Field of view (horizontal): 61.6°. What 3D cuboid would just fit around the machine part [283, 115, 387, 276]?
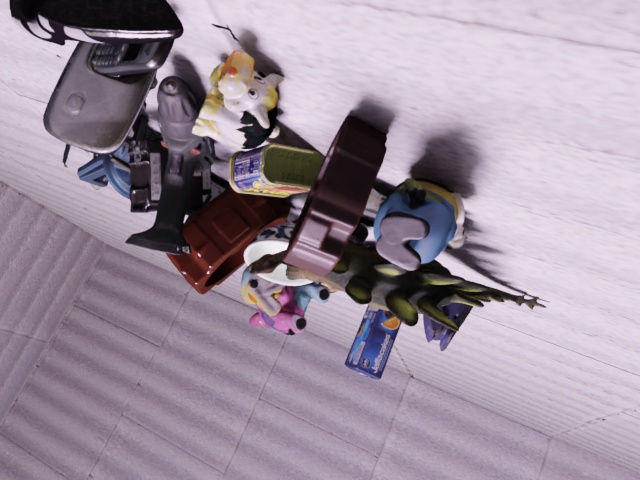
[{"bbox_3d":[0.016,-0.044,0.588,0.056,0.179,0.179,24,165,-4],"label":"machine part"}]

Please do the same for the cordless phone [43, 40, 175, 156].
[{"bbox_3d":[-0.218,-0.163,0.585,0.088,0.146,0.184,29,170,-39],"label":"cordless phone"}]

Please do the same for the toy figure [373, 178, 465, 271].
[{"bbox_3d":[0.103,-0.024,0.570,0.089,0.082,0.180,45,-153,10],"label":"toy figure"}]

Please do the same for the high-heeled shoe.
[{"bbox_3d":[-0.231,-0.220,0.559,0.249,0.086,0.145,27,169,12],"label":"high-heeled shoe"}]

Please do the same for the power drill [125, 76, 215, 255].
[{"bbox_3d":[-0.196,-0.086,0.710,0.086,0.207,0.232,7,177,-4],"label":"power drill"}]

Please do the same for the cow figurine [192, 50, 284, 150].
[{"bbox_3d":[-0.080,-0.143,0.589,0.098,0.068,0.167,23,170,-17],"label":"cow figurine"}]

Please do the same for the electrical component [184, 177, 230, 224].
[{"bbox_3d":[-0.212,-0.062,0.986,0.075,0.119,0.048,26,165,-13],"label":"electrical component"}]

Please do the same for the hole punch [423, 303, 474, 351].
[{"bbox_3d":[0.217,0.125,0.953,0.092,0.116,0.142,31,166,12],"label":"hole punch"}]

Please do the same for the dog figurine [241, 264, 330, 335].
[{"bbox_3d":[-0.092,0.111,1.025,0.191,0.108,0.219,41,155,-15],"label":"dog figurine"}]

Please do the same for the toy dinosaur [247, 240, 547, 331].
[{"bbox_3d":[0.122,0.058,0.759,0.471,0.105,0.199,5,-165,-32],"label":"toy dinosaur"}]

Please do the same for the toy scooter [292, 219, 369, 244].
[{"bbox_3d":[-0.002,-0.003,0.901,0.135,0.075,0.183,38,149,6],"label":"toy scooter"}]

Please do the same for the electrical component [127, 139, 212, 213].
[{"bbox_3d":[-0.233,-0.099,0.851,0.058,0.114,0.134,7,-173,38],"label":"electrical component"}]

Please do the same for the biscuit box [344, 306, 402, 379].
[{"bbox_3d":[0.122,0.180,1.103,0.063,0.202,0.059,28,163,-16],"label":"biscuit box"}]

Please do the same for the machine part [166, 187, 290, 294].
[{"bbox_3d":[-0.152,-0.008,0.897,0.087,0.201,0.201,47,166,6],"label":"machine part"}]

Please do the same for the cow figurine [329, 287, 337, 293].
[{"bbox_3d":[-0.035,0.053,1.173,0.195,0.085,0.127,23,159,4],"label":"cow figurine"}]

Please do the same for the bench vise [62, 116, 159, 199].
[{"bbox_3d":[-0.355,-0.136,0.928,0.241,0.129,0.223,-14,161,40],"label":"bench vise"}]

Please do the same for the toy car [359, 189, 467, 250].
[{"bbox_3d":[0.094,-0.033,0.707,0.202,0.056,0.073,19,170,13],"label":"toy car"}]
